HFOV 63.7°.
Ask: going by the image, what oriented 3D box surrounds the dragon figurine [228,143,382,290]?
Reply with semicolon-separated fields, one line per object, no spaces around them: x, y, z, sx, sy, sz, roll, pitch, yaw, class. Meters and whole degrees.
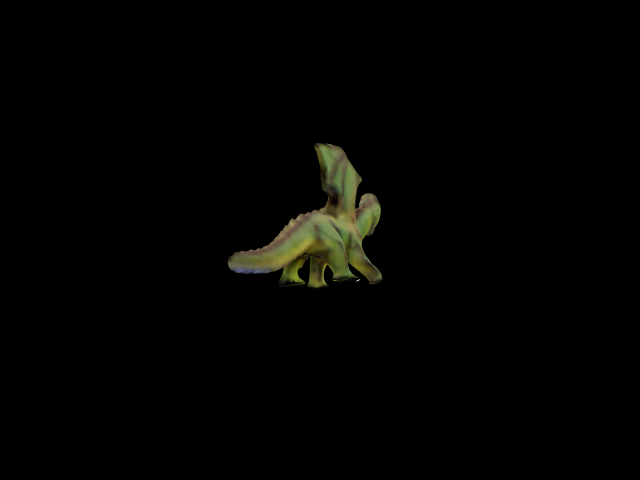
0.003;-0.043;0.850;0.121;0.245;0.408;-8;-14;31;dragon figurine
